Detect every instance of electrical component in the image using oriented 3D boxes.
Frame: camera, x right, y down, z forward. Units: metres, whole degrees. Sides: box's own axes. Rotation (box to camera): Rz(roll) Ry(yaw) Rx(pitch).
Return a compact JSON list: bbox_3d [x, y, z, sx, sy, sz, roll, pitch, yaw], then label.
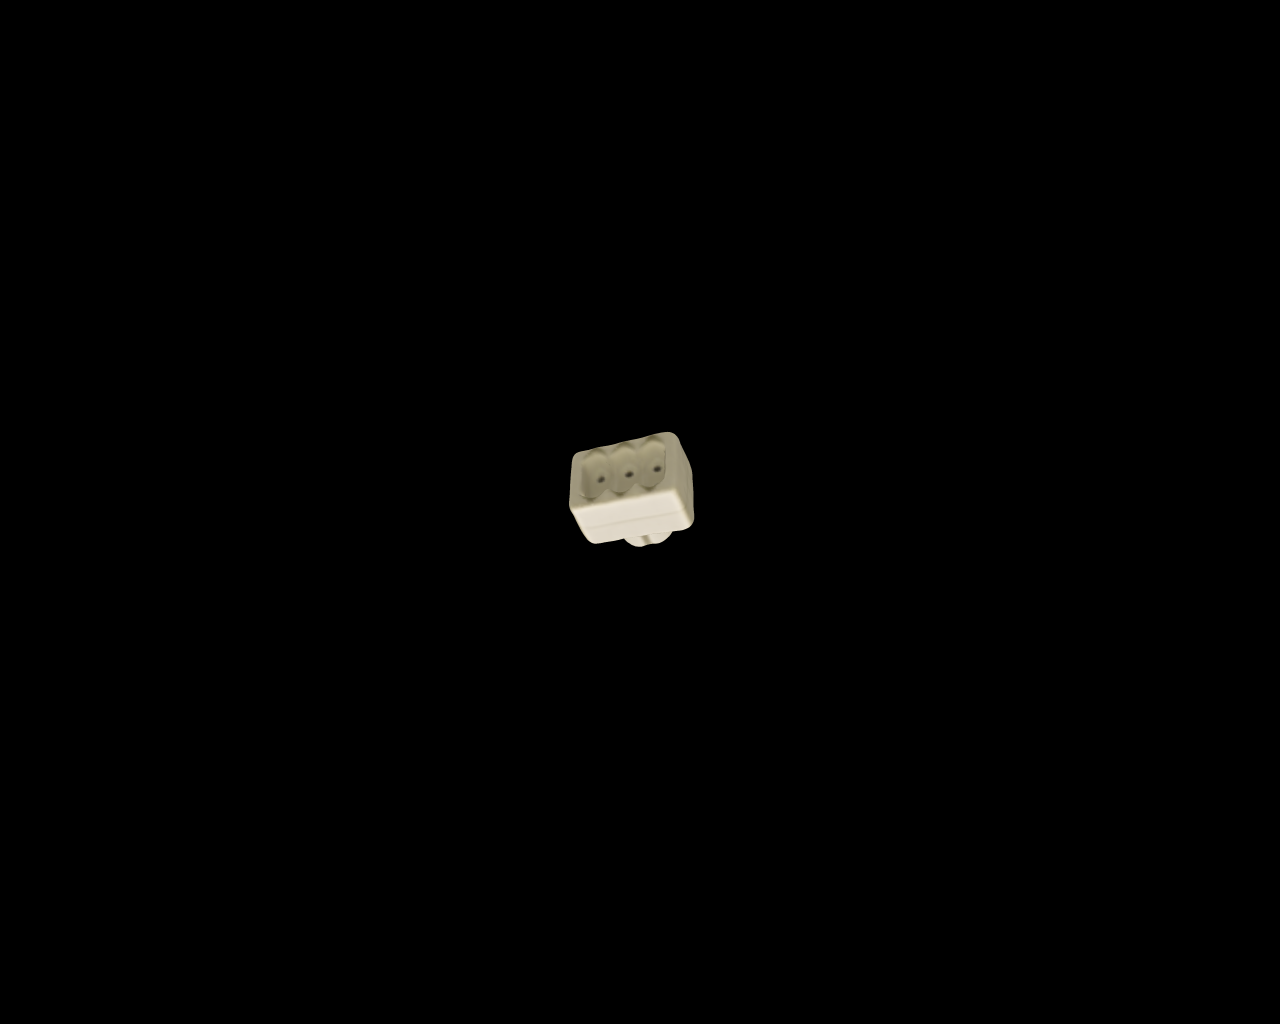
[{"bbox_3d":[0.001,-0.003,0.650,0.066,0.047,0.076,-11,-39,13],"label":"electrical component"}]
